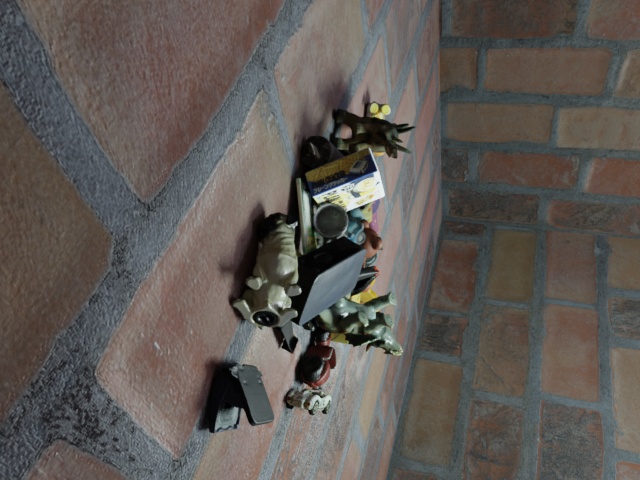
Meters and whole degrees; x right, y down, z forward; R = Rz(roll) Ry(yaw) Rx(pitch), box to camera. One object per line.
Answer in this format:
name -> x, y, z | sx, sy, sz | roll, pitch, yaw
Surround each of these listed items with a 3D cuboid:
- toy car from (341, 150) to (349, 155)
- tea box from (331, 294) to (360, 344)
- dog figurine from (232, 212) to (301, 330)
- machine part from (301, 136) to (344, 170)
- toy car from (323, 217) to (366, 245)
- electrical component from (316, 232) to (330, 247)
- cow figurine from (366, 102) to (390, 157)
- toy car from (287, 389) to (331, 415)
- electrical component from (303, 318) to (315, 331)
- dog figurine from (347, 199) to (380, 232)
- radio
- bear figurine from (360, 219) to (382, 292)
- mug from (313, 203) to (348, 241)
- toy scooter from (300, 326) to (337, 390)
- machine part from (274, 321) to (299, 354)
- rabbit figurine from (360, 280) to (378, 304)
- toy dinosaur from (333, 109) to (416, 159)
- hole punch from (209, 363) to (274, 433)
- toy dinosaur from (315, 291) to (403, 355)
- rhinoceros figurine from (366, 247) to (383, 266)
toy car -> 0.102, -0.248, 1.561 | 0.202, 0.053, 0.089 | -46, 140, -54
tea box -> 0.075, 0.216, 1.618 | 0.098, 0.068, 0.169 | -17, 113, -70
dog figurine -> -0.094, 0.059, 1.056 | 0.172, 0.121, 0.191 | -56, -159, 38
machine part -> 0.016, -0.192, 1.298 | 0.243, 0.079, 0.079 | 21, 77, -69
toy car -> 0.045, 0.014, 1.436 | 0.103, 0.109, 0.161 | 8, 101, -44
electrical component -> -0.003, -0.005, 1.350 | 0.102, 0.045, 0.078 | 2, 95, -70
cow figurine -> 0.176, -0.355, 1.716 | 0.098, 0.068, 0.167 | -120, -150, -69
toy car -> -0.025, 0.414, 1.386 | 0.201, 0.074, 0.056 | 45, 57, -67
electrical component -> -0.026, 0.197, 1.389 | 0.093, 0.021, 0.063 | 69, 33, -53
dog figurine -> 0.122, -0.081, 1.600 | 0.219, 0.109, 0.191 | 79, 27, -50
radio -> 0.008, 0.082, 1.173 | 0.229, 0.073, 0.131 | -27, 141, -52
bear figurine -> 0.117, 0.045, 1.520 | 0.132, 0.120, 0.195 | 9, 123, -49
mug -> 0.031, -0.031, 1.287 | 0.107, 0.081, 0.109 | 23, 52, -86
toy scooter -> 0.002, 0.331, 1.438 | 0.184, 0.075, 0.135 | -69, 156, -47
machine part -> -0.079, 0.193, 1.215 | 0.084, 0.039, 0.138 | -69, 155, -50
rabbit figurine -> 0.130, 0.184, 1.745 | 0.173, 0.122, 0.162 | -49, 136, -83
toy dinosaur -> 0.137, -0.281, 1.434 | 0.472, 0.198, 0.105 | -118, -144, -63
hole punch -> -0.153, 0.292, 0.988 | 0.142, 0.092, 0.116 | 36, 32, -66
toy dinosaur -> 0.069, 0.203, 1.401 | 0.404, 0.192, 0.131 | 21, 48, -36
rhinoceros figurine -> 0.141, 0.032, 1.647 | 0.190, 0.112, 0.073 | 74, -6, -68
